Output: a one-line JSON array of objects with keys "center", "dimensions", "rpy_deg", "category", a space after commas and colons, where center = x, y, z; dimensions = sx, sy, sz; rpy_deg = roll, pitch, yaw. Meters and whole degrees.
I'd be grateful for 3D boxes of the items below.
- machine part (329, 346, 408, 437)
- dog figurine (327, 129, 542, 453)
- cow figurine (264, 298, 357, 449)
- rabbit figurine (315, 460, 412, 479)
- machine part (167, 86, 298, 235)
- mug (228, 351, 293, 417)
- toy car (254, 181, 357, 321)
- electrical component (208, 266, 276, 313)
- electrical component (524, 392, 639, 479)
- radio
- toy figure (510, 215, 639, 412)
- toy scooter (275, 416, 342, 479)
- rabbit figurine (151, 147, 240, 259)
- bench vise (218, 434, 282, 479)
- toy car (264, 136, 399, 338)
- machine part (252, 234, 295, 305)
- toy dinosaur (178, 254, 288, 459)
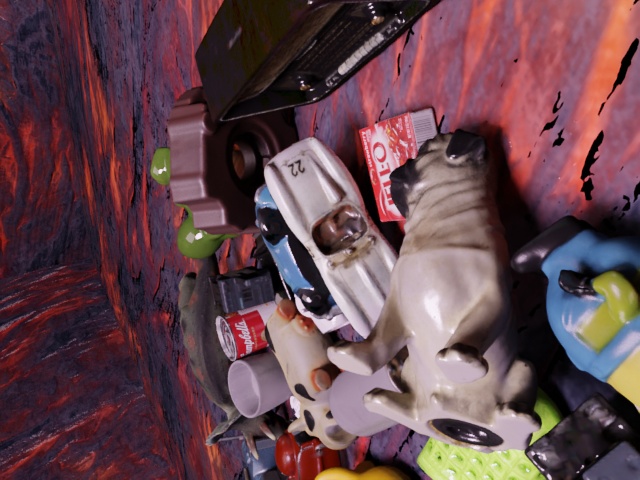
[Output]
[{"center": [0.068, 0.145, 0.537], "dimensions": [0.079, 0.079, 0.243], "rpy_deg": [63, 152, 18], "category": "machine part"}, {"center": [0.106, 0.035, 0.389], "dimensions": [0.121, 0.190, 0.172], "rpy_deg": [2, 141, 29], "category": "dog figurine"}, {"center": [-0.011, 0.177, 0.698], "dimensions": [0.195, 0.085, 0.127], "rpy_deg": [62, 144, 14], "category": "cow figurine"}, {"center": [0.068, 0.337, 0.646], "dimensions": [0.163, 0.122, 0.173], "rpy_deg": [49, 131, 54], "category": "rabbit figurine"}, {"center": [-0.088, -0.088, 0.598], "dimensions": [0.056, 0.179, 0.179], "rpy_deg": [0, 106, 35], "category": "machine part"}, {"center": [-0.072, 0.210, 0.788], "dimensions": [0.081, 0.107, 0.109], "rpy_deg": [54, 135, 30], "category": "mug"}, {"center": [-0.001, -0.002, 0.579], "dimensions": [0.161, 0.109, 0.103], "rpy_deg": [65, 176, -9], "category": "toy car"}, {"center": [-0.100, 0.066, 0.730], "dimensions": [0.119, 0.075, 0.047], "rpy_deg": [4, 106, 61], "category": "electrical component"}, {"center": [0.179, 0.151, 0.303], "dimensions": [0.115, 0.058, 0.134], "rpy_deg": [49, -177, 31], "category": "electrical component"}, {"center": [-0.012, -0.176, 0.452], "dimensions": [0.230, 0.131, 0.073], "rpy_deg": [-15, 92, 62], "category": "radio"}, {"center": [0.187, 0.055, 0.279], "dimensions": [0.180, 0.082, 0.089], "rpy_deg": [56, 149, 34], "category": "toy figure"}, {"center": [-0.016, 0.319, 0.782], "dimensions": [0.184, 0.075, 0.135], "rpy_deg": [-140, 45, -60], "category": "toy scooter"}, {"center": [-0.167, -0.051, 0.822], "dimensions": [0.159, 0.121, 0.170], "rpy_deg": [13, 103, 34], "category": "rabbit figurine"}, {"center": [-0.110, 0.481, 1.007], "dimensions": [0.224, 0.129, 0.240], "rpy_deg": [37, 129, 46], "category": "bench vise"}, {"center": [0.022, 0.001, 0.503], "dimensions": [0.201, 0.073, 0.056], "rpy_deg": [58, 175, -7], "category": "toy car"}, {"center": [-0.062, 0.039, 0.763], "dimensions": [0.084, 0.039, 0.139], "rpy_deg": [-26, 81, 56], "category": "machine part"}, {"center": [-0.165, 0.171, 0.873], "dimensions": [0.192, 0.131, 0.404], "rpy_deg": [-131, 23, -71], "category": "toy dinosaur"}]
